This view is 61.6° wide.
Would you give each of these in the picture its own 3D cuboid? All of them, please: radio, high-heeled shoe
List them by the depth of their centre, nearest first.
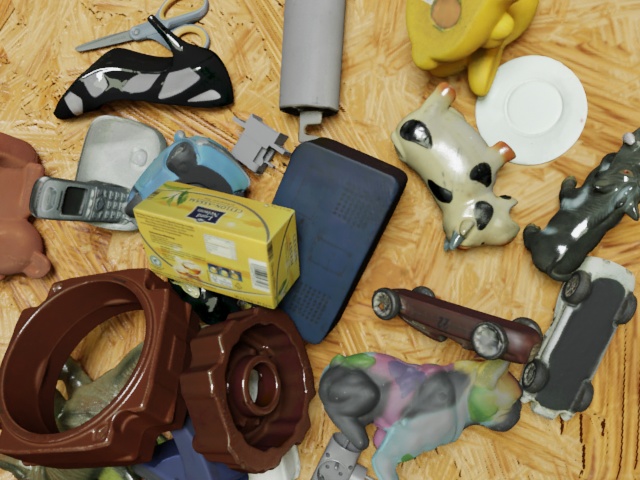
[{"bbox_3d":[-0.001,-0.002,0.653,0.131,0.073,0.229,28,108,9],"label":"radio"},{"bbox_3d":[-0.238,-0.191,0.727,0.249,0.086,0.145,-26,121,28],"label":"high-heeled shoe"}]

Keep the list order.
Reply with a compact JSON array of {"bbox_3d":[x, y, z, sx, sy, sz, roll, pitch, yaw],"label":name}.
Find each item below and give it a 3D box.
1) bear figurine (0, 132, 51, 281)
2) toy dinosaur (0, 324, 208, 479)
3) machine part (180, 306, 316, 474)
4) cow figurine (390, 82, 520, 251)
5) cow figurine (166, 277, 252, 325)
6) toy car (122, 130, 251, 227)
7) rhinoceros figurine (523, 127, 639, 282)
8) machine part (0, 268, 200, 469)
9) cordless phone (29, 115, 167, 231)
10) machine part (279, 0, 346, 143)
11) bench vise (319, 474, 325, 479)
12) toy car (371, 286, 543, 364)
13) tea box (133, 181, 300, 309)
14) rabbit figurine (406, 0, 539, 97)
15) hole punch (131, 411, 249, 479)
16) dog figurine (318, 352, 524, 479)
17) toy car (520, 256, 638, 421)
[{"bbox_3d":[-0.442,-0.040,0.726,0.120,0.132,0.195,-1,86,16],"label":"bear figurine"},{"bbox_3d":[-0.300,0.245,0.715,0.198,0.105,0.471,38,111,0],"label":"toy dinosaur"},{"bbox_3d":[-0.075,0.161,0.596,0.056,0.179,0.179,-14,90,33],"label":"machine part"},{"bbox_3d":[0.162,-0.071,0.638,0.127,0.085,0.195,-41,87,3],"label":"cow figurine"},{"bbox_3d":[-0.124,0.085,0.688,0.167,0.098,0.068,44,92,6],"label":"cow figurine"},{"bbox_3d":[-0.173,-0.075,0.690,0.162,0.103,0.109,-35,130,18],"label":"toy car"},{"bbox_3d":[0.308,-0.041,0.600,0.073,0.112,0.190,40,106,8],"label":"rhinoceros figurine"},{"bbox_3d":[-0.244,0.136,0.588,0.202,0.087,0.201,-9,55,16],"label":"machine part"},{"bbox_3d":[-0.280,-0.087,0.664,0.089,0.184,0.146,18,95,13],"label":"cordless phone"},{"bbox_3d":[-0.009,-0.242,0.664,0.079,0.079,0.243,4,94,10],"label":"machine part"},{"bbox_3d":[0.099,0.392,0.629,0.241,0.129,0.223,-15,113,13],"label":"bench vise"},{"bbox_3d":[0.146,0.092,0.605,0.202,0.089,0.053,13,100,44],"label":"toy car"},{"bbox_3d":[-0.113,0.003,0.601,0.170,0.068,0.098,16,131,20],"label":"tea box"},{"bbox_3d":[0.185,-0.246,0.600,0.122,0.173,0.162,36,134,32],"label":"rabbit figurine"},{"bbox_3d":[-0.133,0.236,0.620,0.116,0.142,0.092,25,92,20],"label":"hole punch"},{"bbox_3d":[0.130,0.172,0.645,0.219,0.108,0.191,-40,82,5],"label":"dog figurine"},{"bbox_3d":[0.303,0.118,0.635,0.073,0.056,0.201,22,97,2],"label":"toy car"}]
